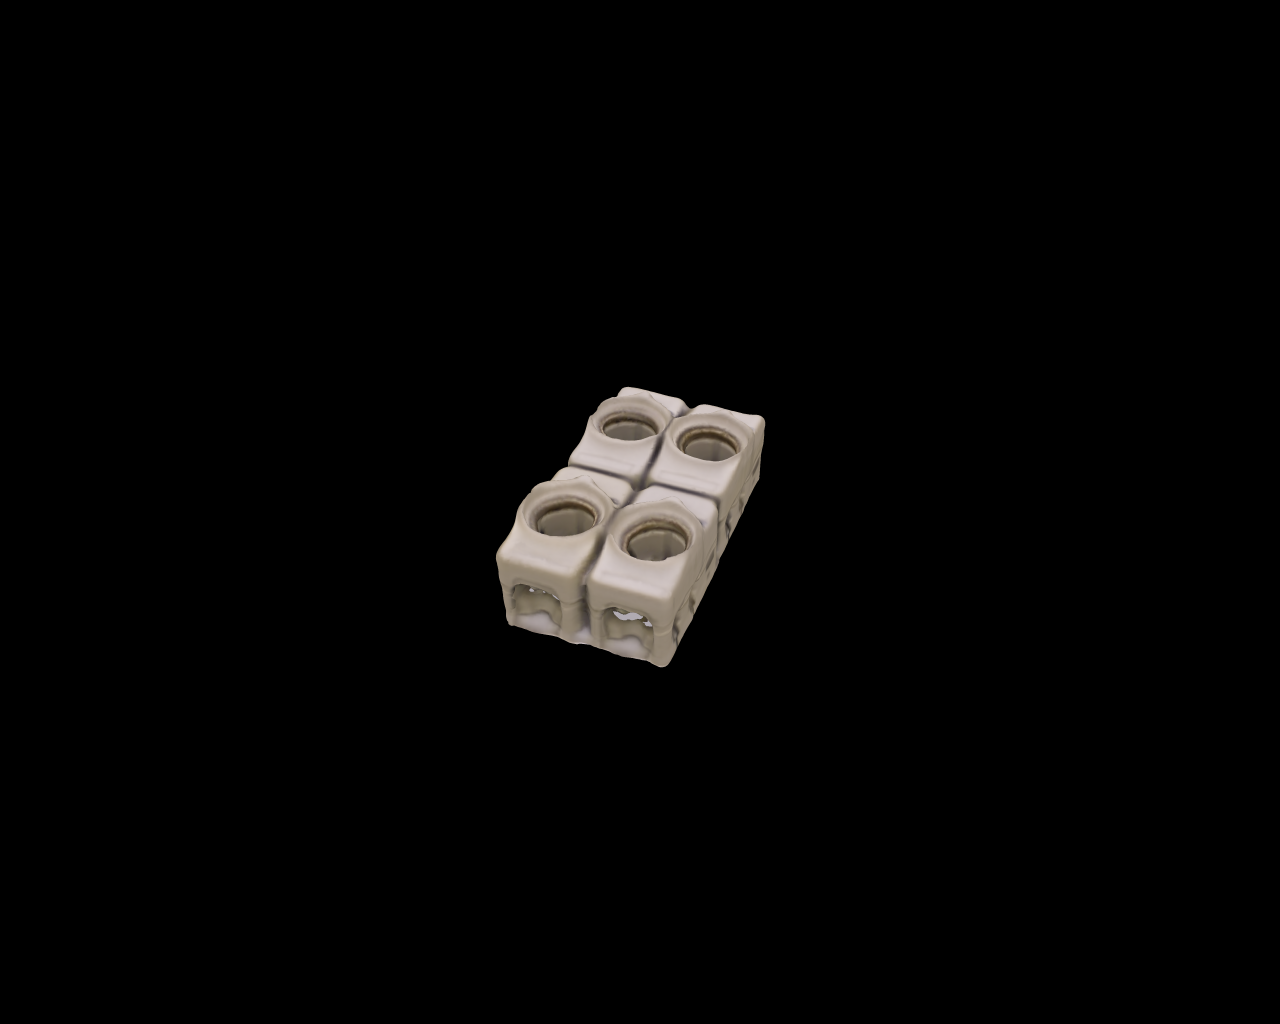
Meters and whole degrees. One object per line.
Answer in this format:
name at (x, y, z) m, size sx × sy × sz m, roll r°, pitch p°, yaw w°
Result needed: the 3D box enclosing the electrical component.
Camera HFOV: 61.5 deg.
electrical component at (0.001, -0.003, 0.650) m, size 0.105 × 0.060 × 0.186 m, roll 14°, pitch 42°, yaw 16°
